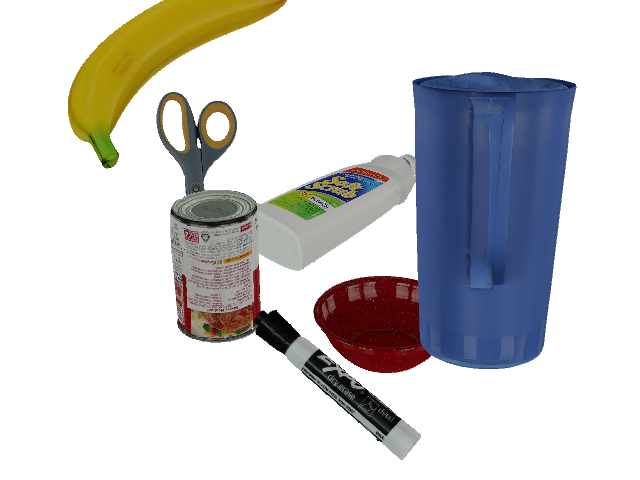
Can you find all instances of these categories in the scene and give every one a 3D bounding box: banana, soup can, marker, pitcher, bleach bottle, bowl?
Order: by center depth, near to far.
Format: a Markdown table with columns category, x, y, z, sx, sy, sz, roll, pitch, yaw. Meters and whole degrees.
| category | x | y | z | sx | sy | sz | roll | pitch | yaw |
| --- | --- | --- | --- | --- | --- | --- | --- | --- | --- |
| marker | 0.008 | 0.083 | 0.633 | 0.121 | 0.020 | 0.020 | 39 | 10 | 13 |
| banana | -0.100 | -0.119 | 0.684 | 0.069 | 0.197 | 0.037 | 33 | -33 | 9 |
| soup can | -0.082 | 0.019 | 0.836 | 0.068 | 0.102 | 0.068 | 0 | 24 | 0 |
| pitcher | 0.139 | -0.017 | 0.897 | 0.149 | 0.243 | 0.145 | -10 | 17 | -35 |
| bowl | 0.073 | 0.101 | 1.197 | 0.162 | 0.055 | 0.162 | 0 | 27 | 0 |
| bleach bottle | 0.028 | -0.052 | 1.342 | 0.103 | 0.068 | 0.250 | 27 | 43 | 35 |

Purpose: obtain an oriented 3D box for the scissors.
| category | x | y | z | sx | sy | sz | roll | pitch | yaw |
| --- | --- | --- | --- | --- | --- | --- | --- | --- | --- |
| scissors | -0.118 | -0.065 | 1.141 | 0.096 | 0.202 | 0.016 | -16 | -4 | -22 |
